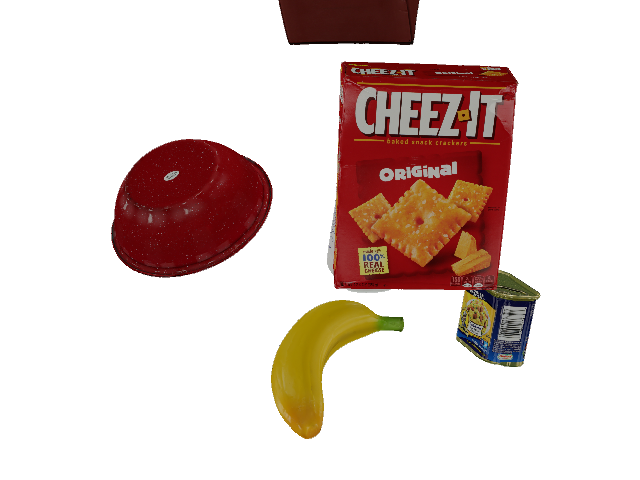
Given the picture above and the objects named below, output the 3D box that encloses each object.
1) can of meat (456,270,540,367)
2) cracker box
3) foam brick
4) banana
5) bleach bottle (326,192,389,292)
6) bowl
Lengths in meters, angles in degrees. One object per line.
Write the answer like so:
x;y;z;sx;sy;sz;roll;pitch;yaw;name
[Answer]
0.196;0.085;1.194;0.057;0.084;0.102;4;14;-18;can of meat
0.097;-0.059;1.031;0.164;0.214;0.072;2;21;-2;cracker box
0.018;-0.152;0.632;0.078;0.053;0.051;2;-31;13;foam brick
0.002;0.086;0.804;0.070;0.037;0.197;8;24;21;banana
0.057;-0.073;1.229;0.068;0.251;0.103;-2;23;-19;bleach bottle
-0.129;-0.043;0.992;0.162;0.162;0.055;0;-41;21;bowl
